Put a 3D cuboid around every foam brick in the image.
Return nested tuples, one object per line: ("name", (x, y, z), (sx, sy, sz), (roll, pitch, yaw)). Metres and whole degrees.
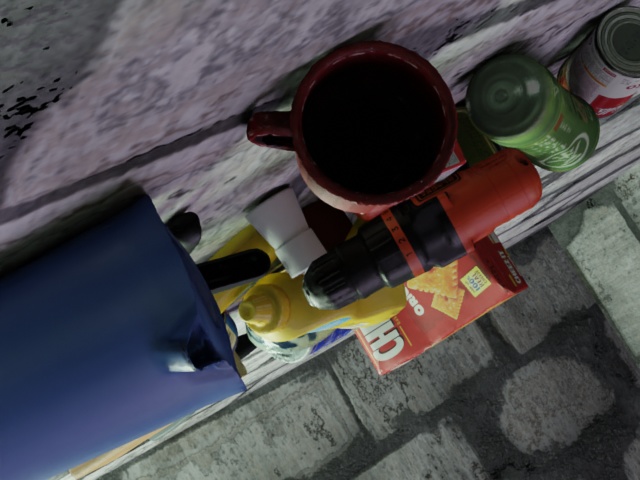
("foam brick", (-0.007, 0.001, 0.990), (0.052, 0.051, 0.078), (-27, 170, -23))

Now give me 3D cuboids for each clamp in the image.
("clamp", (-0.121, 0.040, 0.803), (0.172, 0.039, 0.120), (-32, 148, 24))

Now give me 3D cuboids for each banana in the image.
("banana", (-0.082, 0.041, 0.874), (0.197, 0.037, 0.069), (-44, 165, -14))

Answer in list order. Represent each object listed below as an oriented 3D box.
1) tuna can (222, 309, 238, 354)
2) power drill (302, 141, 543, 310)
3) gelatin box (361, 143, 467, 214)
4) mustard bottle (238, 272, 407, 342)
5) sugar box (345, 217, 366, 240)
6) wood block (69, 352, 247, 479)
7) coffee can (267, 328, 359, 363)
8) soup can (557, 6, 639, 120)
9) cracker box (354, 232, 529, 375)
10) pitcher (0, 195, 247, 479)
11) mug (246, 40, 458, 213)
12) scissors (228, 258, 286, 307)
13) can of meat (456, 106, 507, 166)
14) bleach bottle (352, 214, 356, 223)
("tuna can", (-0.120, 0.092, 0.997), (0.086, 0.086, 0.033), (-31, 133, 0))
("power drill", (0.063, -0.024, 0.816), (0.184, 0.057, 0.188), (-28, -160, 3))
("gelatin box", (0.045, -0.065, 0.709), (0.089, 0.073, 0.030), (-25, 170, -39))
("mustard bottle", (-0.008, 0.055, 0.928), (0.096, 0.058, 0.191), (-10, 176, 32))
("sugar box", (0.084, -0.024, 0.968), (0.093, 0.048, 0.176), (-18, -163, 17))
("wood block", (-0.195, 0.167, 1.168), (0.206, 0.090, 0.090), (-35, 172, 22))
("coffee can", (-0.001, 0.070, 1.237), (0.140, 0.103, 0.103), (-23, 168, -44))
("soup can", (0.259, -0.157, 0.949), (0.068, 0.068, 0.102), (-29, 171, -13))
("cracker box", (0.126, 0.048, 1.343), (0.214, 0.164, 0.072), (-35, 168, 25))
("pitcher", (-0.178, 0.080, 0.644), (0.242, 0.145, 0.149), (-26, 159, -7))
("mug", (0.015, -0.061, 0.625), (0.117, 0.093, 0.081), (0, 174, -4))
("scissors", (-0.097, 0.059, 0.928), (0.201, 0.016, 0.096), (-32, 173, -36))
("can of meat", (0.145, -0.069, 0.949), (0.058, 0.102, 0.083), (-33, 169, 22))
("bleach bottle", (0.147, -0.072, 1.077), (0.102, 0.068, 0.251), (-18, 162, -50))
